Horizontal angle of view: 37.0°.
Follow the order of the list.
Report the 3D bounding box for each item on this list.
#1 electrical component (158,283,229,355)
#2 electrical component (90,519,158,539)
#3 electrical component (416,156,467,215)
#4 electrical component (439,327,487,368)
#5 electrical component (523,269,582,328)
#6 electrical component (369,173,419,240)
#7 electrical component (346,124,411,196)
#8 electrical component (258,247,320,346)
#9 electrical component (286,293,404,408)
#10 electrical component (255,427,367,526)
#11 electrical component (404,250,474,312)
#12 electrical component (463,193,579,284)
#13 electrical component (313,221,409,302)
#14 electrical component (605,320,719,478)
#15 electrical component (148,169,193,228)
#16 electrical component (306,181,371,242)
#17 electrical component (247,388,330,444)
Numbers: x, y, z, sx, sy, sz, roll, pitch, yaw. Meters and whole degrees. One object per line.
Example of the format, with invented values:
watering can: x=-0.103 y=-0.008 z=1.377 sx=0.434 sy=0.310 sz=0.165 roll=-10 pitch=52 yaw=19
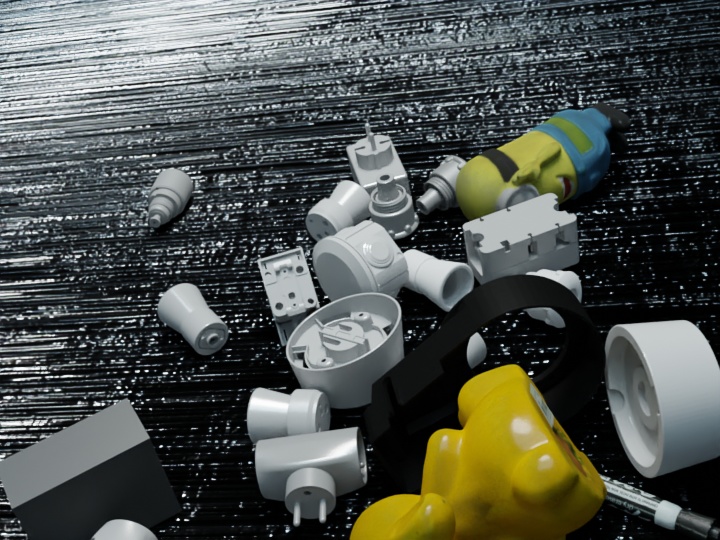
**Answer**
electrical component: x=-0.147 y=0.047 z=0.965 sx=0.044 sy=0.044 sz=0.065 roll=-31 pitch=46 yaw=-21
electrical component: x=-0.192 y=0.219 z=0.758 sx=0.079 sy=0.043 sz=0.077 roll=0 pitch=40 yaw=17
electrical component: x=0.083 y=-0.078 z=1.052 sx=0.062 sy=0.048 sz=0.048 roll=-38 pitch=44 yaw=-19
electrical component: x=0.069 y=0.074 z=0.861 sx=0.045 sy=0.045 sz=0.055 roll=16 pitch=47 yaw=33
electrical component: x=0.152 y=0.020 z=0.907 sx=0.062 sy=0.048 sz=0.048 roll=14 pitch=45 yaw=41
electrical component: x=0.029 y=-0.063 z=1.032 sx=0.048 sy=0.062 sz=0.048 roll=-9 pitch=38 yaw=7
electrical component: x=0.016 y=-0.111 z=1.085 sx=0.047 sy=0.075 sz=0.083 roll=-16 pitch=38 yaw=-3
electrical component: x=-0.060 y=0.021 z=0.941 sx=0.042 sy=0.064 sz=0.081 roll=-17 pitch=79 yaw=-5
electrical component: x=-0.010 y=0.064 z=0.882 sx=0.099 sy=0.064 sz=0.099 roll=-8 pitch=38 yaw=6
electrical component: x=-0.036 y=0.155 z=0.791 sx=0.077 sy=0.043 sz=0.079 roll=-9 pitch=38 yaw=6
electrical component: x=0.063 y=0.006 z=0.953 sx=0.044 sy=0.044 sz=0.065 roll=-36 pitch=38 yaw=-27
electrical component: x=0.143 y=-0.020 z=0.949 sx=0.089 sy=0.055 sz=0.050 roll=-20 pitch=38 yaw=-9
electrical component: x=0.000 y=0.000 z=0.949 sx=0.051 sy=0.080 sz=0.080 roll=-32 pitch=41 yaw=-31
electrical component: x=0.219 y=0.086 z=0.754 sx=0.060 sy=0.108 sz=0.108 roll=-10 pitch=37 yaw=-5
electrical component: x=-0.204 y=-0.073 z=1.132 sx=0.040 sy=0.040 sz=0.078 roll=-1 pitch=39 yaw=15
electrical component: x=-0.020 y=-0.054 z=1.050 sx=0.045 sy=0.045 sz=0.055 roll=18 pitch=48 yaw=34
electrical component: x=-0.056 y=0.116 z=0.846 sx=0.055 sy=0.045 sz=0.045 roll=0 pitch=40 yaw=15
